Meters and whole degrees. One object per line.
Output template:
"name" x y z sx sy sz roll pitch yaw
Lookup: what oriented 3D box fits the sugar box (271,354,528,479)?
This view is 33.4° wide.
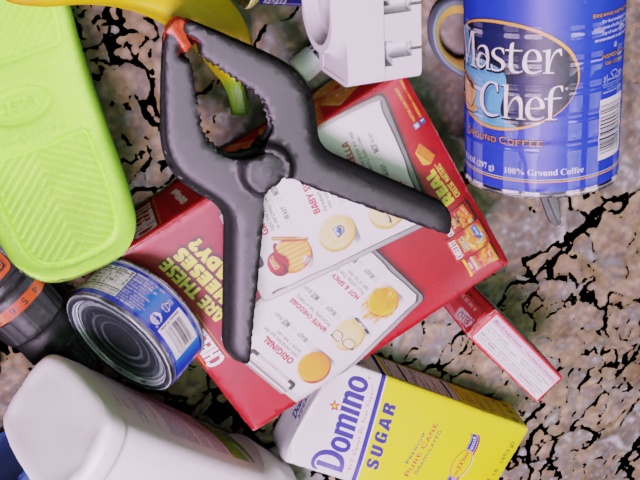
"sugar box" 0.061 0.146 0.815 0.176 0.048 0.093 21 104 -24

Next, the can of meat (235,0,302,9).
"can of meat" -0.005 -0.193 0.655 0.083 0.057 0.102 -1 112 -19

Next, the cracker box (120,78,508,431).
"cracker box" -0.005 0.001 0.724 0.213 0.072 0.164 -33 115 0

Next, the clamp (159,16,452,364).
"clamp" -0.023 -0.046 0.643 0.164 0.036 0.210 -27 109 -4

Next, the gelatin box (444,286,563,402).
"gelatin box" 0.130 0.070 0.789 0.030 0.073 0.089 -45 116 6

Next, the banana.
"banana" -0.100 -0.137 0.628 0.197 0.037 0.069 21 65 -48

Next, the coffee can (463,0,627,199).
"coffee can" 0.143 -0.110 0.685 0.102 0.103 0.140 -10 114 -13

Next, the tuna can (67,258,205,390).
"tuna can" -0.117 0.054 0.671 0.033 0.086 0.086 -51 122 -34

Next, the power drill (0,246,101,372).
"power drill" -0.250 0.073 0.661 0.187 0.057 0.184 -48 114 -20

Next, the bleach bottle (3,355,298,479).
"bleach bottle" -0.087 0.155 0.720 0.250 0.103 0.068 33 93 -46

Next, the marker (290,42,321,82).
"marker" 0.031 -0.151 0.702 0.121 0.020 0.020 -41 116 2

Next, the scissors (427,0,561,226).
"scissors" 0.125 -0.095 0.754 0.096 0.016 0.202 -10 113 -11

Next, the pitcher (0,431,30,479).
"pitcher" -0.150 0.237 0.755 0.145 0.149 0.242 -28 114 14
